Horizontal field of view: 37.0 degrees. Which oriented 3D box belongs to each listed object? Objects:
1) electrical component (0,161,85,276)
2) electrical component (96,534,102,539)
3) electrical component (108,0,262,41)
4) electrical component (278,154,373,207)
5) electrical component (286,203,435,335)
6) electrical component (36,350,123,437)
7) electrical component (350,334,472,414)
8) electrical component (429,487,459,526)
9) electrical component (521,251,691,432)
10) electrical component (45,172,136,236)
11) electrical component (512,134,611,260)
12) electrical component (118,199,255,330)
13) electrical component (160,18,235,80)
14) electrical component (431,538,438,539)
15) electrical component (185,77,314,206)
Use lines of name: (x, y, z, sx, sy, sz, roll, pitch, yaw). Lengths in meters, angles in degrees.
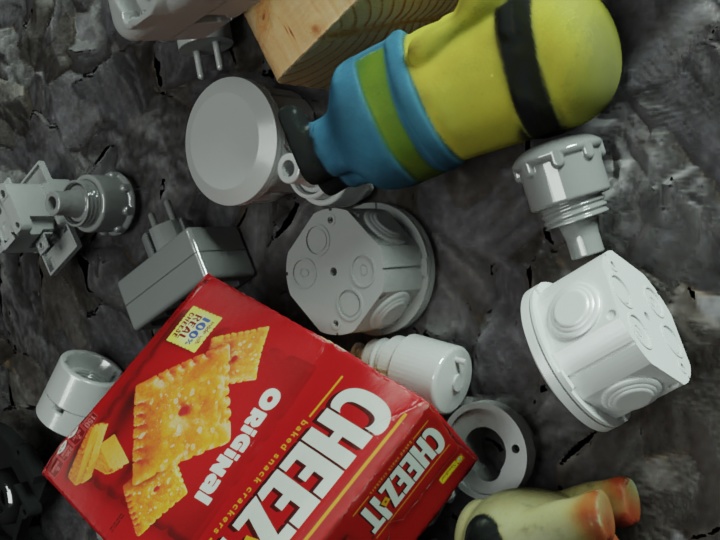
electrical component: (-0.251, -0.039, 0.825, 0.042, 0.064, 0.081, -42, 68, 33)
electrical component: (-0.176, 0.169, 0.789, 0.045, 0.045, 0.055, -23, 78, 37)
electrical component: (-0.099, -0.162, 0.587, 0.095, 0.059, 0.053, -14, 88, 51)
electrical component: (-0.023, -0.060, 0.645, 0.043, 0.062, 0.043, 2, 93, 38)
electrical component: (0.000, 0.000, 0.638, 0.080, 0.051, 0.080, 2, 94, 38)
electrical component: (-0.208, 0.092, 0.805, 0.055, 0.055, 0.047, 36, 110, 31)
electrical component: (0.028, 0.057, 0.626, 0.078, 0.040, 0.040, 14, 101, 37)
electrical component: (0.027, 0.135, 0.630, 0.048, 0.048, 0.062, 42, 123, 29)
electrical component: (0.120, 0.034, 0.529, 0.051, 0.080, 0.080, -34, 72, 29)
electrical component: (-0.199, -0.048, 0.784, 0.048, 0.062, 0.048, 2, 94, 38)
electrical component: (0.109, -0.037, 0.557, 0.048, 0.048, 0.062, -18, 88, 37)
electrical component: (-0.126, -0.011, 0.739, 0.083, 0.047, 0.075, -33, 72, 34)
electrical component: (-0.106, -0.168, 0.717, 0.077, 0.043, 0.079, -16, 82, 38)
electrical component: (0.029, 0.186, 0.624, 0.055, 0.055, 0.047, -28, 71, 36)
electrical component: (-0.069, -0.081, 0.688, 0.080, 0.051, 0.080, 2, 94, 38)
